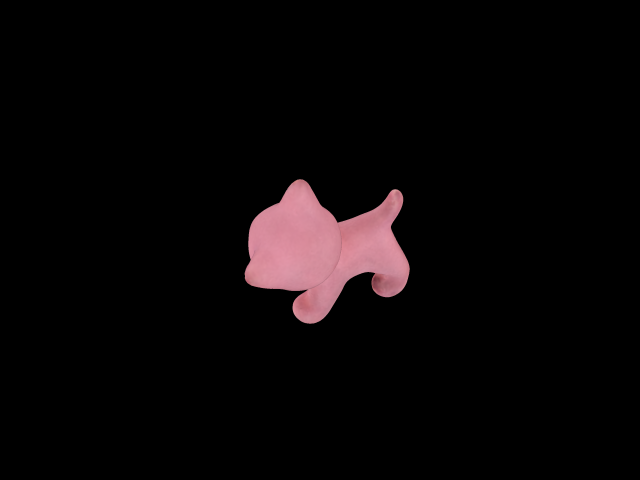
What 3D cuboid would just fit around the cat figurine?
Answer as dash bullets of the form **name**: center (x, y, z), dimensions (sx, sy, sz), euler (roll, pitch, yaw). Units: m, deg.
- **cat figurine**: center (0.004, 0.001, 0.400), dimensions (0.128, 0.118, 0.067), euler (-21, 58, -14)
